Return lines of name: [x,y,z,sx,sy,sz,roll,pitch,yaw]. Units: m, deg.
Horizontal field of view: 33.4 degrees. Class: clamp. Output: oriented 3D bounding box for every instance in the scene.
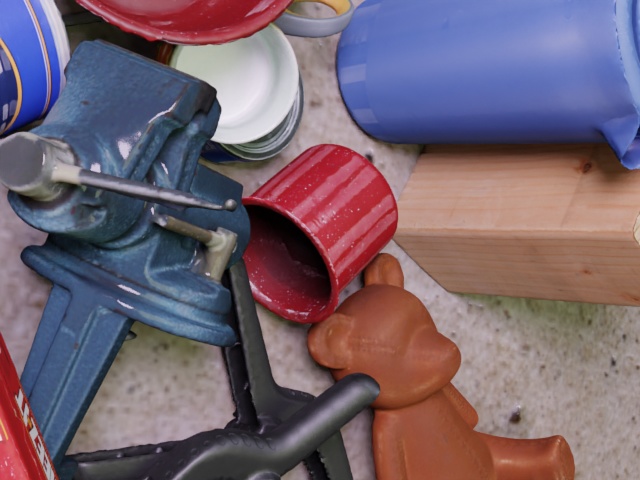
clamp: [-0.035,0.155,0.636,0.171,0.039,0.120,-14,104,-25]
clamp: [-0.052,0.129,0.666,0.164,0.036,0.210,-50,121,-22]

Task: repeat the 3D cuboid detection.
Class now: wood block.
wood block: [0.158,-0.017,0.733,0.090,0.207,0.090,42,65,-33]

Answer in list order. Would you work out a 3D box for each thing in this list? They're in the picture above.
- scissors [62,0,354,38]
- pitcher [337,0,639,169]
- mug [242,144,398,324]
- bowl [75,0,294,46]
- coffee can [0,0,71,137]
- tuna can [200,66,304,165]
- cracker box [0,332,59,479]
scissors: [-0.060,-0.133,0.629,0.201,0.096,0.016,-32,150,-38]
pitcher: [0.129,-0.131,0.679,0.149,0.243,0.145,-37,114,-34]
mug: [-0.004,0.001,0.679,0.081,0.093,0.117,-43,149,-37]
bowl: [-0.083,-0.165,0.536,0.161,0.055,0.162,7,75,-26]
coffee can: [-0.201,-0.078,0.486,0.140,0.103,0.103,-33,112,-35]
tuna can: [-0.051,-0.090,0.662,0.085,0.034,0.086,-1,91,-41]
cracker box: [-0.229,0.086,0.426,0.213,0.072,0.164,-19,106,-6]
